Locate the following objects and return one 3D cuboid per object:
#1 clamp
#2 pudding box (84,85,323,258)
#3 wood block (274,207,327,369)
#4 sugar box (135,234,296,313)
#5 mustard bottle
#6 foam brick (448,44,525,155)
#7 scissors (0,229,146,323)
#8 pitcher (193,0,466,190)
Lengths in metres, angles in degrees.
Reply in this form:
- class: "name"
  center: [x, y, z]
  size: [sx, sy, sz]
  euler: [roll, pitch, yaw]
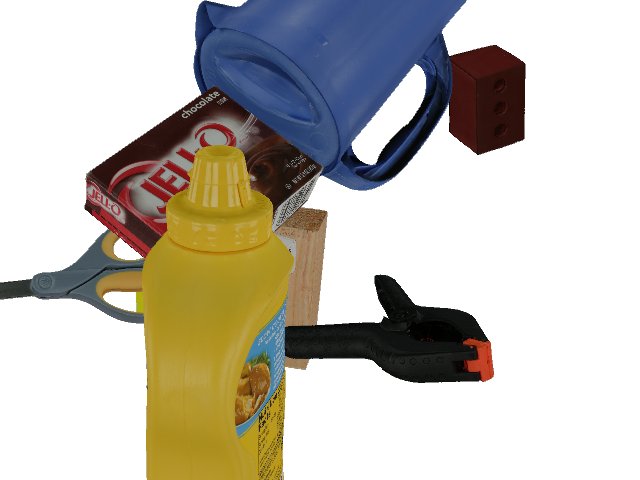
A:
- class: "clamp"
  center: [0.050, 0.073, 0.787]
  size: [0.120, 0.039, 0.172]
  euler: [-29, 24, -24]
- class: "pudding box"
  center: [-0.068, -0.031, 0.629]
  size: [0.090, 0.039, 0.113]
  euler: [38, 51, 13]
- class: "wood block"
  center: [-0.048, 0.063, 1.488]
  size: [0.090, 0.206, 0.090]
  euler: [8, 21, 6]
- class: "sugar box"
  center: [-0.106, 0.038, 1.124]
  size: [0.093, 0.048, 0.176]
  euler: [14, 31, 23]
- class: "mustard bottle"
  center: [-0.041, 0.054, 0.436]
  size: [0.058, 0.192, 0.096]
  euler: [8, 24, 11]
- class: "foam brick"
  center: [0.149, -0.127, 0.958]
  size: [0.053, 0.078, 0.051]
  euler: [-19, 35, -16]
- class: "scissors"
  center: [-0.199, 0.019, 0.814]
  size: [0.201, 0.096, 0.016]
  euler: [8, -33, -7]
- class: "pitcher"
  center: [0.033, -0.163, 0.817]
  size: [0.145, 0.149, 0.242]
  euler: [23, 57, 31]
